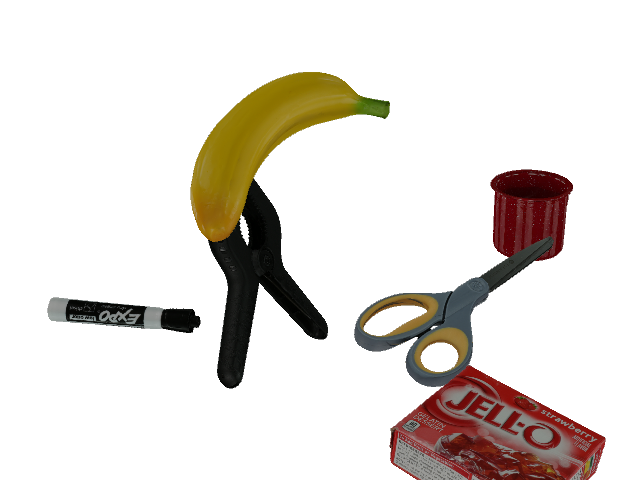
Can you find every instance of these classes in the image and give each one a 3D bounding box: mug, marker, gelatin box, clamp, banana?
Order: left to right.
[{"bbox_3d":[-0.153,0.058,0.832,0.121,0.020,0.020,4,1,11],"label":"marker"},{"bbox_3d":[-0.059,0.025,1.040,0.036,0.210,0.164,-10,0,35],"label":"clamp"},{"bbox_3d":[-0.031,-0.066,0.679,0.070,0.037,0.197,24,43,25],"label":"banana"},{"bbox_3d":[0.093,0.110,0.565,0.089,0.030,0.073,28,39,32],"label":"gelatin box"},{"bbox_3d":[0.251,-0.032,1.247,0.093,0.081,0.117,21,33,39],"label":"mug"}]

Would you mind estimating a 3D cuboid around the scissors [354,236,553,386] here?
[{"bbox_3d":[0.123,0.054,0.814,0.201,0.016,0.096,-17,47,-22],"label":"scissors"}]
